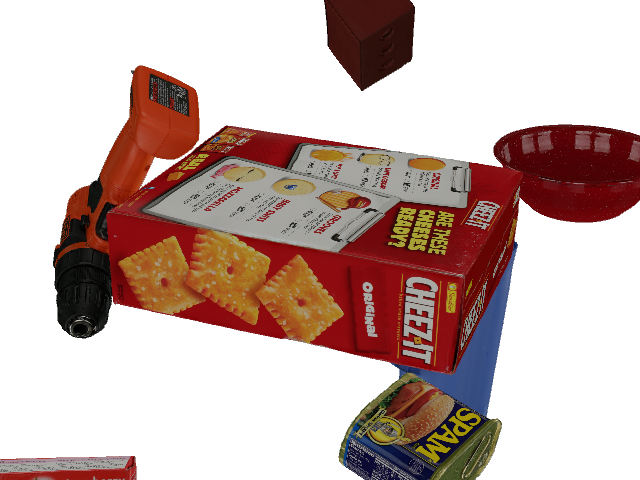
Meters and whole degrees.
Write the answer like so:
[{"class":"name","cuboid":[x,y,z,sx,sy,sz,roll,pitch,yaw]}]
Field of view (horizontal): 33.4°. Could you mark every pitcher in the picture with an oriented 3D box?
[{"class":"pitcher","cuboid":[0.146,0.107,1.266,0.149,0.243,0.145,7,18,10]}]

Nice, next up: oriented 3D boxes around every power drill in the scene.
[{"class":"power drill","cuboid":[-0.163,-0.034,0.866,0.057,0.188,0.184,22,29,-24]}]

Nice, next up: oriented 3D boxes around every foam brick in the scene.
[{"class":"foam brick","cuboid":[0.038,-0.167,0.836,0.053,0.051,0.078,-32,-20,-8]}]

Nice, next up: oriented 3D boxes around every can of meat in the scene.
[{"class":"can of meat","cuboid":[0.076,0.156,0.820,0.084,0.057,0.101,29,39,28]}]

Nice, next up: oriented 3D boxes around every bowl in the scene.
[{"class":"bowl","cuboid":[0.244,-0.060,1.011,0.162,0.055,0.162,-1,25,0]}]

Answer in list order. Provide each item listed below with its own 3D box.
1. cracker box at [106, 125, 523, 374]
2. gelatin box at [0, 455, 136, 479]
[{"class":"cracker box","cuboid":[0.002,-0.002,0.661,0.214,0.072,0.164,11,27,18]},{"class":"gelatin box","cuboid":[-0.140,0.152,0.556,0.089,0.073,0.030,-1,4,-2]}]
